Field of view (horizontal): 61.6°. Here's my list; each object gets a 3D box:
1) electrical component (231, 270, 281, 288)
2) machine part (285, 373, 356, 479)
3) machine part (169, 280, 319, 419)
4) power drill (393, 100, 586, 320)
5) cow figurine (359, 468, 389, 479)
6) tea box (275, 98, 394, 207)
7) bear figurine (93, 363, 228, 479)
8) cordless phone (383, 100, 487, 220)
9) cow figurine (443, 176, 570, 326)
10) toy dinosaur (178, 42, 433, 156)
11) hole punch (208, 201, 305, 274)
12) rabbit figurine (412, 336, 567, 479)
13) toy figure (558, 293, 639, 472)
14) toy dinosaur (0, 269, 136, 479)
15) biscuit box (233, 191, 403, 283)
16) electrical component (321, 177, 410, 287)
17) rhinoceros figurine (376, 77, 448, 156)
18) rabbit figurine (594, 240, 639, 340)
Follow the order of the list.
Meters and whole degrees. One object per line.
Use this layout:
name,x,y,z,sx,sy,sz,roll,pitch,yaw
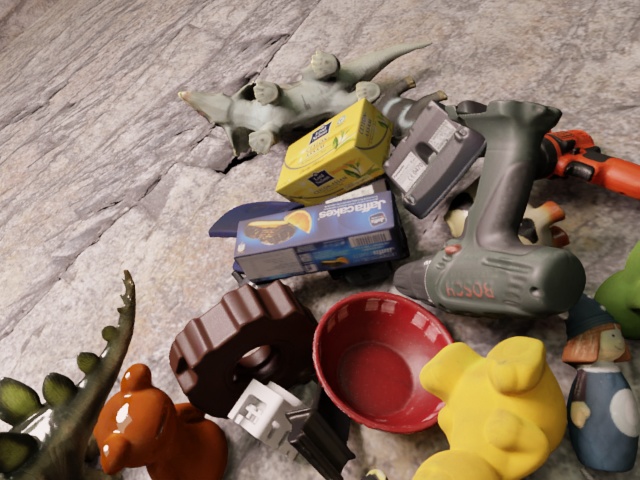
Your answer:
electrical component,-0.070,0.071,0.721,0.048,0.074,0.119,-40,43,-6
machine part,0.006,0.186,0.566,0.039,0.084,0.139,-42,7,21
machine part,-0.078,0.130,0.614,0.179,0.179,0.056,-37,48,-2
power drill,0.150,-0.027,0.524,0.232,0.086,0.207,15,93,64
cow figurine,0.053,0.299,0.481,0.098,0.068,0.167,-27,47,-1
tea box,0.019,-0.119,0.783,0.170,0.068,0.098,-26,41,43
bear figurine,-0.189,0.221,0.582,0.132,0.195,0.120,-14,53,20
cordless phone,0.185,-0.104,0.679,0.089,0.184,0.146,55,131,24
cow figurine,0.213,0.009,0.607,0.127,0.085,0.195,-36,43,1
toy dinosaur,-0.023,-0.239,0.906,0.405,0.131,0.192,-17,17,-2
hole punch,-0.086,-0.017,0.790,0.142,0.092,0.116,1,52,33
rabbit figurine,0.135,0.188,0.461,0.122,0.162,0.173,-9,19,42
toy figure,0.252,0.123,0.485,0.058,0.064,0.154,-7,78,32
toy dinosaur,-0.331,0.259,0.629,0.105,0.198,0.471,17,66,33
biscuit box,-0.001,-0.002,0.658,0.203,0.059,0.063,-11,48,14
electrical component,0.055,-0.006,0.723,0.115,0.058,0.134,-19,49,17
rhinoceros figurine,0.142,-0.163,0.788,0.112,0.073,0.190,-34,46,-1
rabbit figurine,0.331,0.057,0.478,0.170,0.159,0.121,-15,58,38
